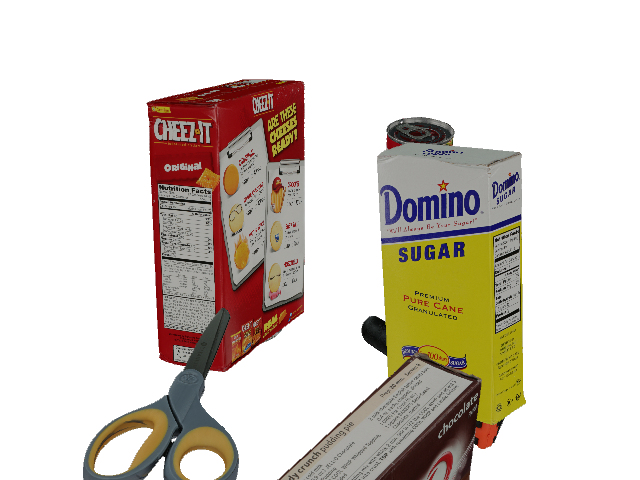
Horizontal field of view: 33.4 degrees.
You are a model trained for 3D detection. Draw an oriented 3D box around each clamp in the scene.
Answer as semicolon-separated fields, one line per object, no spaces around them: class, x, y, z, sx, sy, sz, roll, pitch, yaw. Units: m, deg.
clamp;0.120;0.109;0.904;0.120;0.039;0.172;-12;35;-19

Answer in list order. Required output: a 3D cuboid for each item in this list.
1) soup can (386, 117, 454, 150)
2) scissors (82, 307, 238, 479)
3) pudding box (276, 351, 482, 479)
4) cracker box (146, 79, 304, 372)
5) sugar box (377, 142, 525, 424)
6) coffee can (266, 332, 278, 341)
soup can;0.099;-0.066;1.089;0.068;0.102;0.068;0;29;0
scissors;-0.069;0.101;0.665;0.096;0.016;0.201;16;30;20
pudding box;0.023;0.114;0.454;0.039;0.090;0.113;22;39;28
cracker box;-0.074;-0.019;0.891;0.072;0.214;0.164;5;16;22
sugar box;0.087;0.026;0.714;0.094;0.176;0.048;9;23;42
coffee can;-0.100;0.046;1.334;0.103;0.140;0.103;-2;25;1
